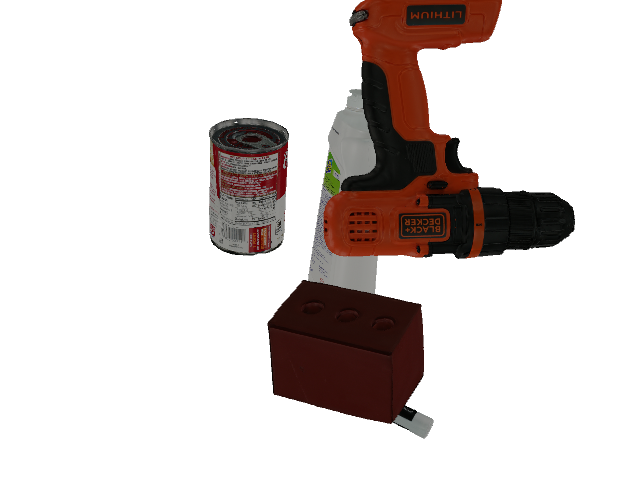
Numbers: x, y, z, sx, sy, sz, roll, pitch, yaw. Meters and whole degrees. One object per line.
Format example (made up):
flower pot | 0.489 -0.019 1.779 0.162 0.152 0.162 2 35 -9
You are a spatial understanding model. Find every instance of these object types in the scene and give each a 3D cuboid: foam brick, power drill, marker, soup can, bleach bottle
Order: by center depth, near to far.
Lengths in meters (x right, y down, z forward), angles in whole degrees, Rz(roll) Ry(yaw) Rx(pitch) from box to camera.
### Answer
foam brick | 0.016 0.064 0.618 0.078 0.051 0.052 11 31 21
power drill | 0.092 -0.080 0.763 0.184 0.188 0.057 -2 4 -9
soup can | -0.063 -0.046 0.924 0.068 0.102 0.068 2 29 -2
marker | 0.041 0.139 0.939 0.121 0.020 0.020 25 8 17
bleach bottle | 0.036 -0.047 1.237 0.068 0.251 0.103 -2 22 -22
